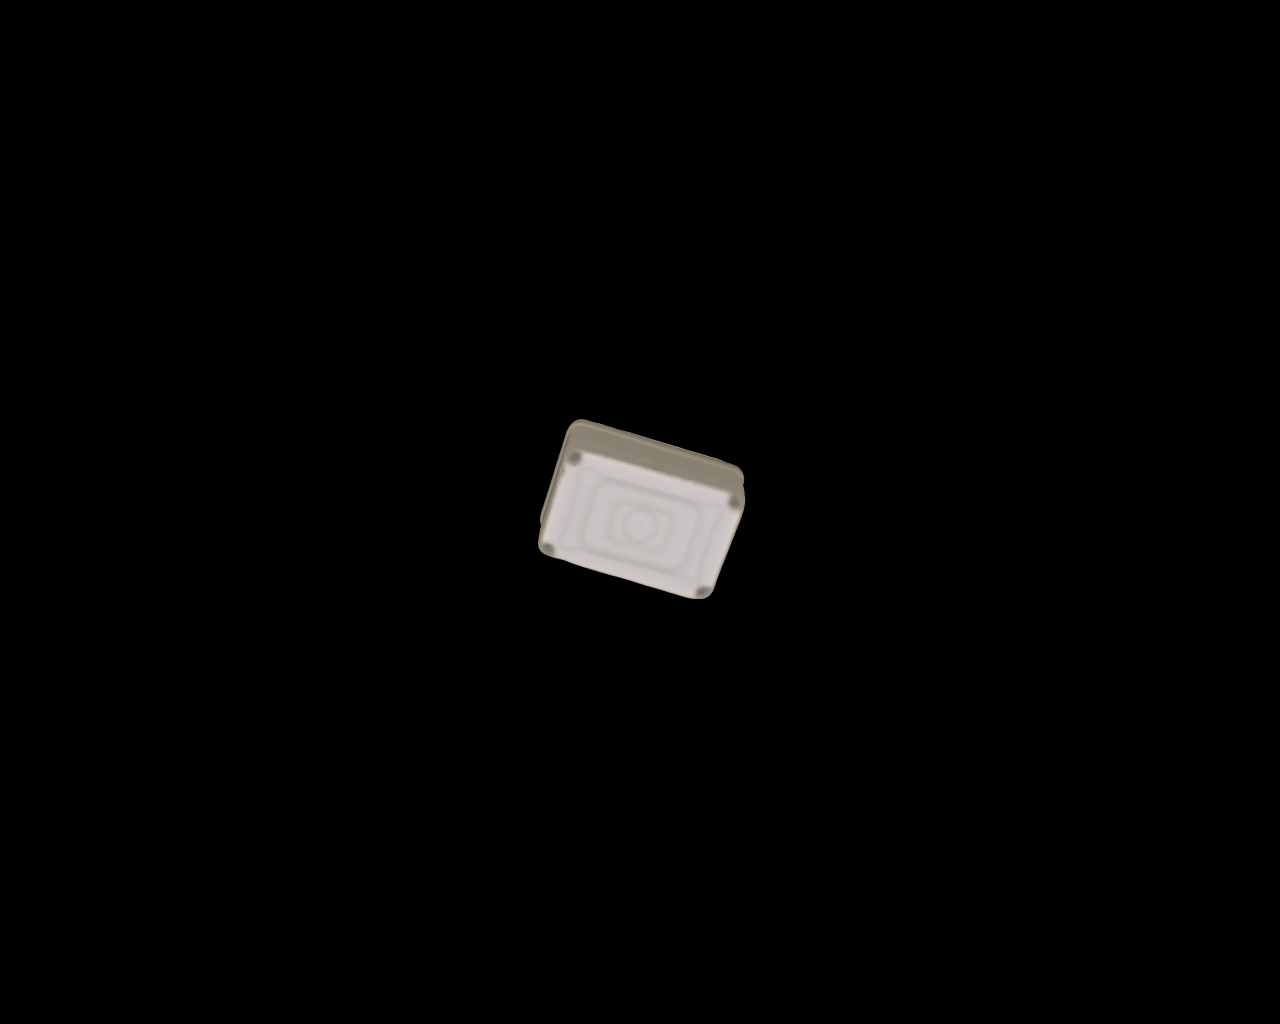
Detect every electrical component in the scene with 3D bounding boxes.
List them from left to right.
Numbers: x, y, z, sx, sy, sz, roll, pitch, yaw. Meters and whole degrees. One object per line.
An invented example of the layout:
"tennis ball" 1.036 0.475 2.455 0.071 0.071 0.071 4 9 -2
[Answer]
"electrical component" 0.001 -0.003 0.650 0.113 0.078 0.057 17 22 -7
